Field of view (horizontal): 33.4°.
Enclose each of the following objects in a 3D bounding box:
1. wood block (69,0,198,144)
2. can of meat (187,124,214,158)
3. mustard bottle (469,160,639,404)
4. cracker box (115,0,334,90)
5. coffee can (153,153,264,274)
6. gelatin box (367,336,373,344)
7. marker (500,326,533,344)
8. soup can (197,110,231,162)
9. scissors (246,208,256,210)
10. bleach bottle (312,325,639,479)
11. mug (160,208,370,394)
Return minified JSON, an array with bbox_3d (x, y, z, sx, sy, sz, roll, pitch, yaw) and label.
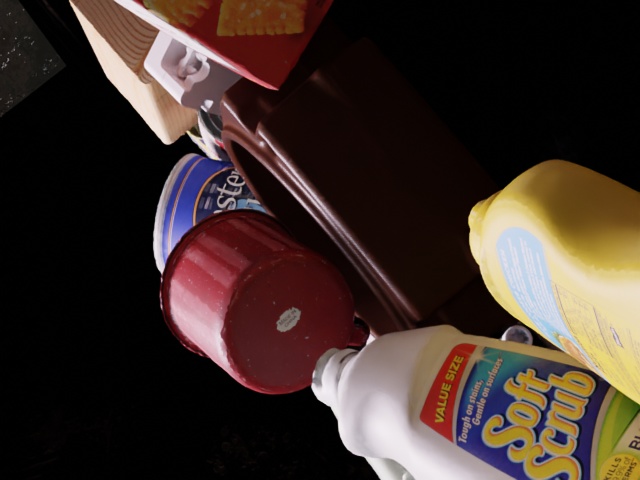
[{"bbox_3d":[-0.122,-0.155,0.843,0.090,0.090,0.206,49,173,2],"label":"wood block"},{"bbox_3d":[-0.108,-0.120,1.073,0.102,0.057,0.084,47,174,32],"label":"can of meat"},{"bbox_3d":[0.112,0.018,0.406,0.096,0.058,0.192,55,171,-28],"label":"mustard bottle"},{"bbox_3d":[-0.115,-0.171,0.537,0.213,0.072,0.164,29,-174,-34],"label":"cracker box"},{"bbox_3d":[-0.048,-0.006,0.851,0.140,0.103,0.103,12,162,13],"label":"coffee can"},{"bbox_3d":[0.080,0.080,0.823,0.073,0.030,0.089,15,156,-5],"label":"gelatin box"},{"bbox_3d":[0.132,0.079,0.757,0.020,0.020,0.121,49,173,11],"label":"marker"},{"bbox_3d":[-0.063,-0.098,0.858,0.068,0.068,0.102,50,173,2],"label":"soup can"},{"bbox_3d":[-0.005,0.001,0.753,0.096,0.016,0.201,50,-148,1],"label":"scissors"},{"bbox_3d":[0.090,0.094,0.463,0.251,0.102,0.068,12,142,44],"label":"bleach bottle"},{"bbox_3d":[-0.023,0.039,0.603,0.117,0.093,0.082,21,-176,-30],"label":"mug"}]
